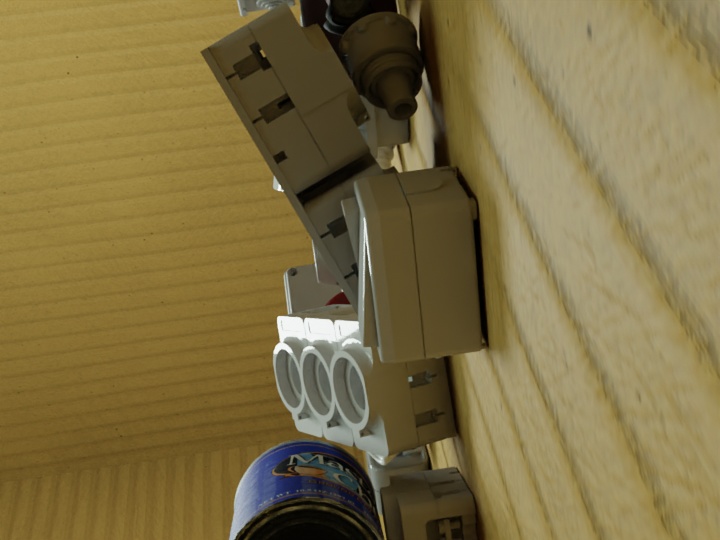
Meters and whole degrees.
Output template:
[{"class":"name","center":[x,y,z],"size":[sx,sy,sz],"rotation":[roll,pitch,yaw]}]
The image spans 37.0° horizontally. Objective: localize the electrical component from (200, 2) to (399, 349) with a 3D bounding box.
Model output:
[{"class":"electrical component","center":[-0.014,-0.060,0.622],"size":[0.186,0.060,0.105],"rotation":[59,-177,-13]}]

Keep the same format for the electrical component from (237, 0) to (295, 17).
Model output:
[{"class":"electrical component","center":[-0.082,-0.264,0.870],"size":[0.099,0.048,0.099],"rotation":[102,160,-83]}]

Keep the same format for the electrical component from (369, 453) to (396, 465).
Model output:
[{"class":"electrical component","center":[0.011,0.118,0.963],"size":[0.095,0.059,0.053],"rotation":[42,159,24]}]

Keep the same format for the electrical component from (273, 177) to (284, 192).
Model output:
[{"class":"electrical component","center":[-0.033,-0.113,1.066],"size":[0.108,0.108,0.060],"rotation":[-110,18,-78]}]

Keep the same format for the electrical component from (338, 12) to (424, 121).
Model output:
[{"class":"electrical component","center":[0.017,-0.113,0.617],"size":[0.048,0.048,0.062],"rotation":[86,169,-54]}]

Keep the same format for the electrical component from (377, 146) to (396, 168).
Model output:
[{"class":"electrical component","center":[0.009,-0.098,0.859],"size":[0.040,0.040,0.078],"rotation":[88,174,-65]}]

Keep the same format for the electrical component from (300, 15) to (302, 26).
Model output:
[{"class":"electrical component","center":[-0.013,-0.167,0.903],"size":[0.061,0.062,0.096],"rotation":[115,147,-86]}]

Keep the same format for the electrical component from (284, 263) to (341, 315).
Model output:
[{"class":"electrical component","center":[-0.013,0.046,1.039],"size":[0.056,0.109,0.108],"rotation":[81,179,-52]}]

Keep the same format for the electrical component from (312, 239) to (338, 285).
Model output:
[{"class":"electrical component","center":[0.000,0.000,0.953],"size":[0.044,0.077,0.079],"rotation":[-101,4,-56]}]

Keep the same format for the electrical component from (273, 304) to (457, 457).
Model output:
[{"class":"electrical component","center":[-0.003,0.074,0.767],"size":[0.150,0.062,0.089],"rotation":[-1,99,63]}]

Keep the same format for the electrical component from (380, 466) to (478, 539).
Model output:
[{"class":"electrical component","center":[0.045,0.168,0.717],"size":[0.089,0.056,0.050],"rotation":[-137,39,-86]}]

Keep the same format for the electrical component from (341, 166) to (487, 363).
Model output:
[{"class":"electrical component","center":[0.027,0.003,0.546],"size":[0.061,0.061,0.096],"rotation":[-104,6,-67]}]

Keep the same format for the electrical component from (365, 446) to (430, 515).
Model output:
[{"class":"electrical component","center":[0.035,0.186,1.008],"size":[0.095,0.054,0.059],"rotation":[-105,8,-69]}]
